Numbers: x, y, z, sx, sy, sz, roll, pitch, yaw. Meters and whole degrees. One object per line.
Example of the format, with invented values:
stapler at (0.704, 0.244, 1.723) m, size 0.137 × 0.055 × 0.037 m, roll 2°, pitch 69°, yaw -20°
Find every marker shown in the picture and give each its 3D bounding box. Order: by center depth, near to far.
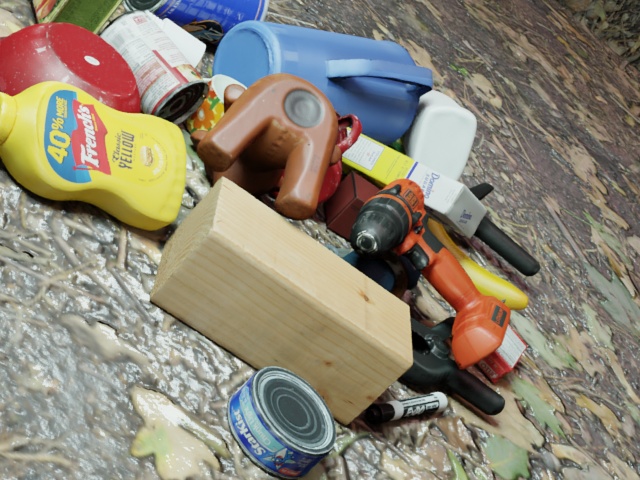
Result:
marker at (0.080, 0.155, 0.984) m, size 0.120 × 0.020 × 0.020 m, roll 2°, pitch 48°, yaw -54°

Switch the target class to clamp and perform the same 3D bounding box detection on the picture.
clamp at (0.116, 0.122, 1.063) m, size 0.171 × 0.039 × 0.120 m, roll 8°, pitch 38°, yaw -46°
clamp at (0.186, -0.044, 1.376) m, size 0.209 × 0.036 × 0.164 m, roll 24°, pitch 31°, yaw -34°

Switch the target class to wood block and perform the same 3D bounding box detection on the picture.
wood block at (-0.029, 0.052, 0.899) m, size 0.206 × 0.090 × 0.091 m, roll 35°, pitch 27°, yaw -18°

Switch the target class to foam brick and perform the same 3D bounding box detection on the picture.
foam brick at (0.051, -0.027, 1.170) m, size 0.078 × 0.053 × 0.051 m, roll 32°, pitch 28°, yaw -24°

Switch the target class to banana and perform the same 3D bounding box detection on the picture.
banana at (0.159, 0.015, 1.247) m, size 0.198 × 0.070 × 0.037 m, roll 53°, pitch 39°, yaw 7°

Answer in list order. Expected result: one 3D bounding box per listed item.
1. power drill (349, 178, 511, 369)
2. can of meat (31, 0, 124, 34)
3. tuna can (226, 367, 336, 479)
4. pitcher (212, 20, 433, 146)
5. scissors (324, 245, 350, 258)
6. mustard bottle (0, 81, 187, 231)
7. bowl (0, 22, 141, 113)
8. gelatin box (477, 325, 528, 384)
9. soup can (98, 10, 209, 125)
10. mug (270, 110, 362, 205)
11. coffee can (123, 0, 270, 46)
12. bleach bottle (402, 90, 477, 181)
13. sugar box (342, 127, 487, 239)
power drill at (0.107, 0.031, 1.043) m, size 0.187 × 0.057 × 0.184 m, roll 54°, pitch 24°, yaw -4°
can of meat at (-0.235, -0.245, 1.028) m, size 0.057 × 0.102 × 0.084 m, roll 16°, pitch 40°, yaw -44°
tuna can at (-0.029, 0.141, 0.832) m, size 0.086 × 0.034 × 0.086 m, roll 34°, pitch 27°, yaw -20°
pitcher at (0.004, -0.183, 1.229) m, size 0.242 × 0.149 × 0.145 m, roll 1°, pitch 42°, yaw -48°
scissors at (-0.007, 0.001, 1.088) m, size 0.096 × 0.016 × 0.201 m, roll 50°, pitch 26°, yaw 10°
mustard bottle at (-0.200, -0.076, 0.868) m, size 0.191 × 0.058 × 0.096 m, roll 19°, pitch 64°, yaw -39°
bowl at (-0.218, -0.143, 0.956) m, size 0.162 × 0.055 × 0.162 m, roll 33°, pitch 29°, yaw -21°
gelatin box at (0.189, 0.113, 1.190) m, size 0.073 × 0.030 × 0.089 m, roll 48°, pitch 26°, yaw 5°
soup can at (-0.166, -0.167, 1.049) m, size 0.102 × 0.069 × 0.068 m, roll 50°, pitch 27°, yaw 12°
mug at (-0.007, -0.093, 1.120) m, size 0.093 × 0.117 × 0.081 m, roll 53°, pitch 24°, yaw -31°
coffee can at (-0.142, -0.285, 1.217) m, size 0.140 × 0.103 × 0.103 m, roll 11°, pitch 41°, yaw -48°
bleach bottle at (0.139, -0.153, 1.369) m, size 0.068 × 0.103 × 0.251 m, roll 11°, pitch 21°, yaw -7°
sugar box at (0.094, -0.066, 1.201) m, size 0.176 × 0.048 × 0.093 m, roll 32°, pitch -1°, yaw 30°
